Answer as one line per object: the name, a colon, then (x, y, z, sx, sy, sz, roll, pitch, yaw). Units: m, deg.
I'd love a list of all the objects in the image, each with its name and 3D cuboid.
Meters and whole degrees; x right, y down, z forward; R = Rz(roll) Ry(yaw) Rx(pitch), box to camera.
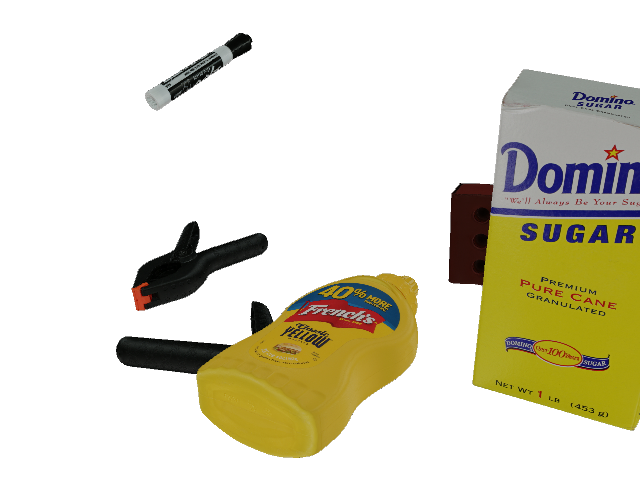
clamp: (-0.141, 0.027, 1.206, 0.120, 0.039, 0.171, -1, 30, 30)
marker: (-0.108, -0.156, 0.972, 0.121, 0.020, 0.020, -39, 21, -28)
mustard bottle: (0.011, 0.071, 0.725, 0.096, 0.058, 0.191, 13, 30, 33)
foam brick: (0.136, -0.005, 0.886, 0.053, 0.078, 0.051, 3, 15, 15)
sugar box: (0.132, 0.008, 0.544, 0.093, 0.176, 0.048, 13, 37, 21)
clamp: (-0.049, 0.100, 0.921, 0.210, 0.036, 0.164, 14, 22, 38)
